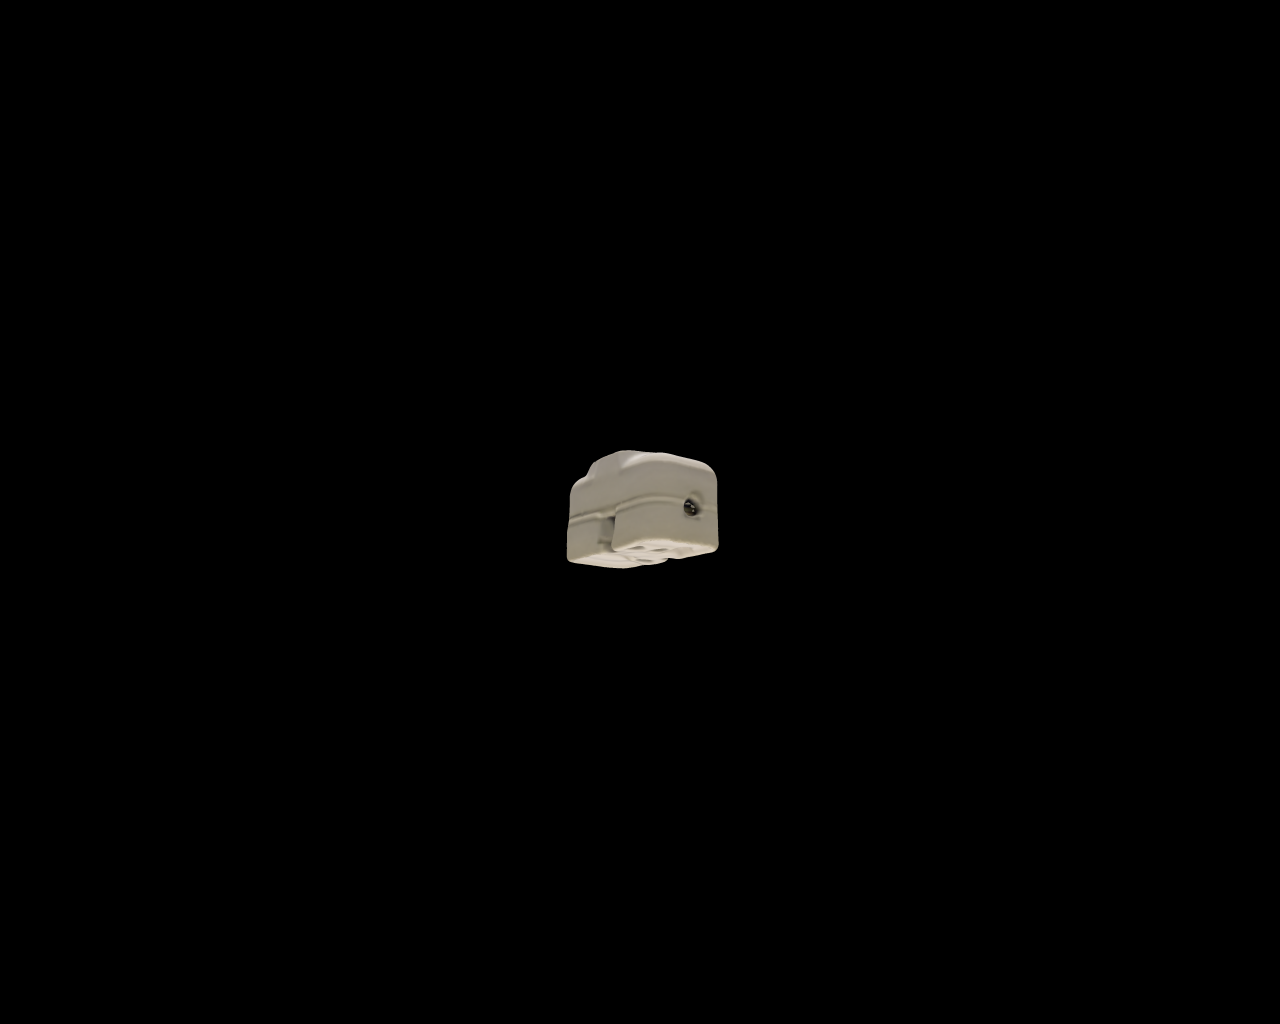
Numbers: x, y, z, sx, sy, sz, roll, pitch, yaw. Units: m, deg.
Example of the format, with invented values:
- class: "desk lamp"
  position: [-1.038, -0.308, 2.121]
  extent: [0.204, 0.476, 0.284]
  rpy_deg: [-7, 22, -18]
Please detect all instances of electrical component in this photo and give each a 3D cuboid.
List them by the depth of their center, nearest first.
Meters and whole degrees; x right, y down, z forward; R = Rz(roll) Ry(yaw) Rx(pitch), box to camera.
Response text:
- class: "electrical component"
  position: [0.001, -0.003, 0.650]
  extent: [0.054, 0.059, 0.095]
  rpy_deg: [11, -17, -38]
